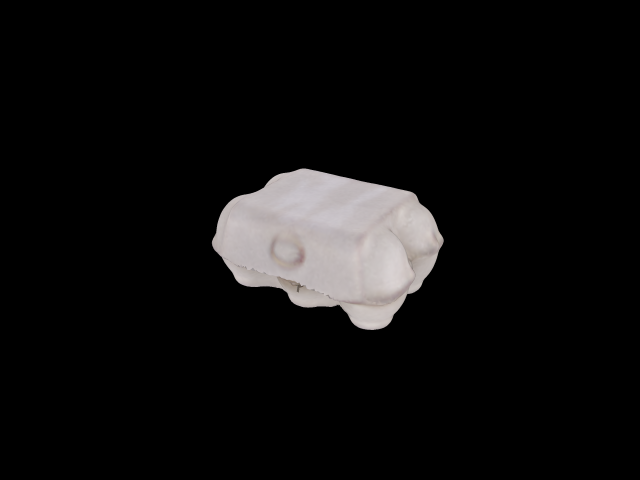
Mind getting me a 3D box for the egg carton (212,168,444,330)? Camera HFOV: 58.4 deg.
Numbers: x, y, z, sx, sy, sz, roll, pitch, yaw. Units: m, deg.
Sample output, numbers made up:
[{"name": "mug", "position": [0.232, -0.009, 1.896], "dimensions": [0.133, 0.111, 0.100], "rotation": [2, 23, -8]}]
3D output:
[{"name": "egg carton", "position": [0.004, 0.001, 0.400], "dimensions": [0.149, 0.069, 0.107], "rotation": [16, 32, 27]}]
